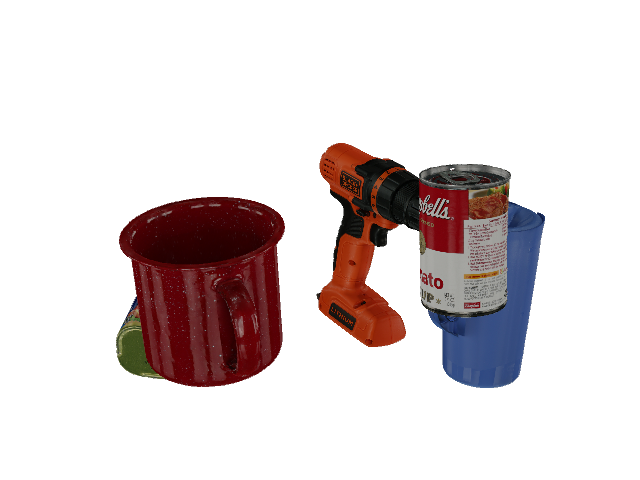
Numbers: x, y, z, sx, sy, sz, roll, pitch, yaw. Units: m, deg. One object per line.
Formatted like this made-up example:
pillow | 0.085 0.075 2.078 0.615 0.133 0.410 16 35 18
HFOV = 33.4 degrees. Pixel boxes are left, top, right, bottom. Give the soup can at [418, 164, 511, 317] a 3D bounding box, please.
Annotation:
soup can | 0.108 -0.001 0.805 0.068 0.102 0.068 -2 17 0

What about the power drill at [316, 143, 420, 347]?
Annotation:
power drill | 0.060 0.010 1.086 0.057 0.188 0.185 -9 28 -32

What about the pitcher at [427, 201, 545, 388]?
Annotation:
pitcher | 0.217 0.074 1.438 0.149 0.243 0.145 4 21 7

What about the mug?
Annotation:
mug | -0.059 0.035 0.604 0.093 0.081 0.117 -14 28 -22

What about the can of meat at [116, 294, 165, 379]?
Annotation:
can of meat | -0.116 0.075 0.909 0.102 0.057 0.084 5 30 5
